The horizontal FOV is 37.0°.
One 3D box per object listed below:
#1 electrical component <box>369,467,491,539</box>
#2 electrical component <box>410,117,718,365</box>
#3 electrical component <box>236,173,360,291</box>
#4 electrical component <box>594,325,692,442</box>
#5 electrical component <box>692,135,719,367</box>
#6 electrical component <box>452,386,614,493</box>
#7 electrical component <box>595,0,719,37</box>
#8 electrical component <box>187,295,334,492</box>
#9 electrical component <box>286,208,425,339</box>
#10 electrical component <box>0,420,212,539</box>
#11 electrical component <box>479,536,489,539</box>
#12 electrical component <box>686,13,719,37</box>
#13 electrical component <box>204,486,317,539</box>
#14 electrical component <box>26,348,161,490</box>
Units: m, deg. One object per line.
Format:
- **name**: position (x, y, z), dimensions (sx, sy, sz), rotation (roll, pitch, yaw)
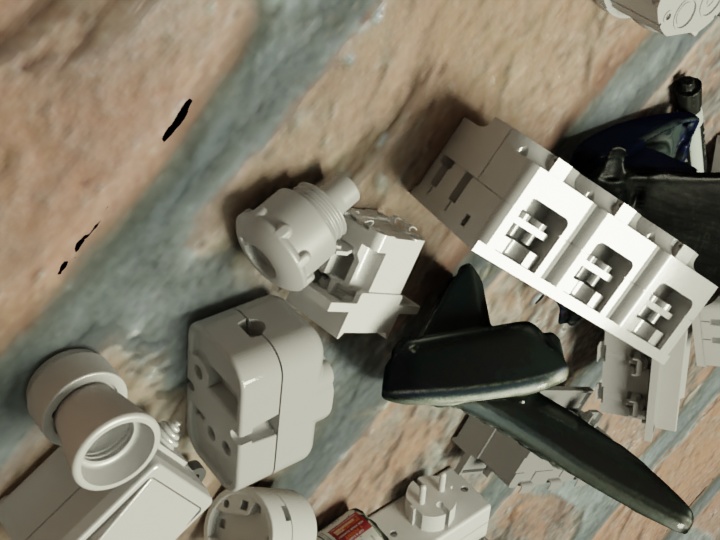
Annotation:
- **electrical component**: position (0.051, 0.178, 0.793), dimensions (0.083, 0.047, 0.075), rotation (-26, 138, -28)
- **electrical component**: position (0.116, -0.020, 0.601), dimensions (0.150, 0.089, 0.061), rotation (29, 101, -28)
- **electrical component**: position (-0.027, -0.023, 0.535), dimensions (0.062, 0.048, 0.048), rotation (-42, 144, -22)
- **electrical component**: position (0.215, 0.056, 0.812), dimensions (0.078, 0.063, 0.121), rotation (-54, 147, -50)
- **electrical component**: position (0.286, -0.012, 0.787), dimensions (0.089, 0.062, 0.150), rotation (60, 41, -53)
- **electrical component**: position (0.137, 0.130, 0.824), dimensions (0.121, 0.063, 0.078), rotation (8, 117, -49)
- **electrical component**: position (0.172, -0.172, 0.596), dimensions (0.080, 0.051, 0.080), rotation (-27, 139, -26)
- **electrical component**: position (-0.054, 0.064, 0.578), dimensions (0.059, 0.054, 0.095), rotation (-21, 136, -32)
- **electrical component**: position (0.000, 0.000, 0.581), dimensions (0.081, 0.042, 0.063), rotation (5, 115, -53)
- **electrical component**: position (-0.123, 0.117, 0.549), dimensions (0.096, 0.061, 0.061), rotation (-44, 144, -6)
- **electrical component**: position (0.082, 0.248, 0.829), dimensions (0.078, 0.113, 0.057), rotation (-38, 125, -14)
- **electrical component**: position (0.213, -0.171, 0.646), dimensions (0.043, 0.043, 0.062), rotation (18, 110, -51)
- **electrical component**: position (-0.060, 0.160, 0.659), dimensions (0.047, 0.055, 0.055), rotation (14, 112, -54)
- **electrical component**: position (-0.127, 0.069, 0.507), dimensions (0.045, 0.055, 0.045), rotation (-27, 139, -27)
